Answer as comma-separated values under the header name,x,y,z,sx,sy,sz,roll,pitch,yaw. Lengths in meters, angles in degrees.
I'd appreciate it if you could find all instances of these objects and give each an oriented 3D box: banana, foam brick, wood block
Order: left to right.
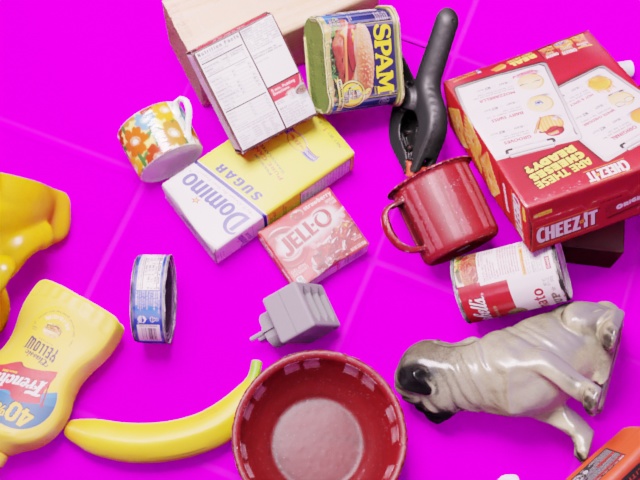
name,x,y,z,sx,sy,sz,roll,pitch,yaw
banana,-0.139,0.176,1.007,0.197,0.037,0.070,-17,55,-9
wood block,-0.050,-0.233,1.114,0.206,0.091,0.090,-25,75,-10
foam brick,0.261,-0.007,1.072,0.078,0.053,0.051,7,71,-1

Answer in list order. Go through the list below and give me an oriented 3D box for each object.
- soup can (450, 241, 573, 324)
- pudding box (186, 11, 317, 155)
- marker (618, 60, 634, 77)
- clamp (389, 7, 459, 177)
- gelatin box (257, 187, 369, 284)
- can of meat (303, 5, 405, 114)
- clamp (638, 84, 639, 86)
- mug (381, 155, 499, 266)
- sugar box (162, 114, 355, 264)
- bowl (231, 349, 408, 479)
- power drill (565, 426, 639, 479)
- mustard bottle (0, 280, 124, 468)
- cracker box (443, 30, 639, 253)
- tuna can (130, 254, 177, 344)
name,x,y,z,sx,sy,sz,roll,pitch,yaw
soup can,0.184,0.037,1.027,0.102,0.068,0.068,-15,71,19
pudding box,-0.065,-0.153,1.042,0.090,0.039,0.113,-28,105,-8
marker,0.276,-0.176,1.146,0.121,0.020,0.020,-9,72,-5
clamp,0.095,-0.148,1.103,0.039,0.120,0.171,7,88,-26
gelatin box,-0.007,0.001,1.070,0.089,0.030,0.073,-32,76,-12
can of meat,0.033,-0.180,1.069,0.083,0.058,0.102,-11,106,-22
clamp,0.375,-0.055,1.091,0.164,0.036,0.210,23,74,-10
mug,0.114,-0.023,1.049,0.117,0.093,0.081,-19,78,-27
sugar box,-0.061,-0.065,1.081,0.176,0.048,0.093,-36,73,-15
bowl,-0.001,0.187,0.996,0.162,0.055,0.162,1,72,-2
power drill,0.313,0.262,0.955,0.184,0.057,0.187,-37,97,-15
mustard bottle,-0.272,0.138,0.999,0.096,0.058,0.191,27,73,13
cracker box,0.234,-0.100,1.040,0.164,0.072,0.214,-20,44,-3
tuna can,-0.158,0.056,1.017,0.033,0.086,0.086,1,72,0
